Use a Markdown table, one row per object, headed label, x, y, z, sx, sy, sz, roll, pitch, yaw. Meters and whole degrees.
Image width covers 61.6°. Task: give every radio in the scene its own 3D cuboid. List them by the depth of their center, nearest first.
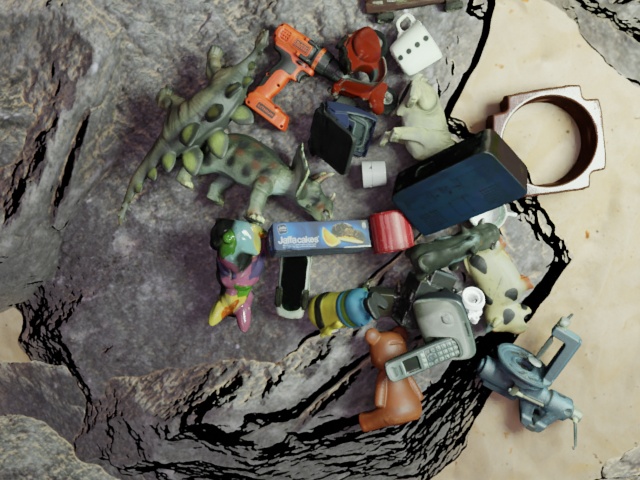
| label | x | y | z | sx | sy | sz | roll | pitch | yaw |
| --- | --- | --- | --- | --- | --- | --- | --- | --- | --- |
| radio | 0.255 | -0.103 | 1.009 | 0.230 | 0.073 | 0.131 | -26 | 124 | 39 |

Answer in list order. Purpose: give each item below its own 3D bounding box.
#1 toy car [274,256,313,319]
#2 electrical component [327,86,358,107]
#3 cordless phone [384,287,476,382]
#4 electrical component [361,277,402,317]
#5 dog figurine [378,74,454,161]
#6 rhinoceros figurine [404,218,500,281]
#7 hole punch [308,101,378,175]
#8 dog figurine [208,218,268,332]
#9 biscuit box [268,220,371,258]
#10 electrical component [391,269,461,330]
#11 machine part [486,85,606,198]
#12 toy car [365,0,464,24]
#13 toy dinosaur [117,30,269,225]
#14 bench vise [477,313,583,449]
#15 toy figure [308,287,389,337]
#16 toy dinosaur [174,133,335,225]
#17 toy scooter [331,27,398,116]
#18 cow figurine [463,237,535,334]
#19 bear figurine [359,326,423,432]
| label | x | y | z | sx | sy | sz | roll | pitch | yaw |
| --- | --- | --- | --- | --- | --- | --- | --- | --- | --- |
| toy car | -0.055 | 0.068 | 1.148 | 0.074 | 0.056 | 0.201 | 5 | 93 | 1 |
| electrical component | 0.042 | -0.269 | 1.099 | 0.094 | 0.021 | 0.063 | 36 | 106 | -28 |
| cordless phone | 0.196 | 0.185 | 1.032 | 0.184 | 0.089 | 0.146 | -24 | 112 | -5 |
| electrical component | 0.134 | 0.120 | 1.137 | 0.102 | 0.045 | 0.078 | -2 | 124 | 10 |
| dog figurine | 0.236 | -0.218 | 1.070 | 0.190 | 0.121 | 0.172 | 22 | 102 | -10 |
| rhinoceros figurine | 0.253 | 0.013 | 1.025 | 0.190 | 0.112 | 0.073 | -17 | 70 | -17 |
| hole punch | 0.045 | -0.212 | 1.077 | 0.116 | 0.142 | 0.092 | 41 | 59 | 18 |
| dog figurine | -0.175 | 0.076 | 1.109 | 0.109 | 0.191 | 0.219 | 8 | 82 | 3 |
| biscuit box | -0.002 | -0.003 | 1.089 | 0.203 | 0.063 | 0.059 | -3 | 77 | -15 |
| electrical component | 0.222 | 0.122 | 1.096 | 0.115 | 0.058 | 0.134 | 17 | 101 | -24 |
| machine part | 0.433 | -0.188 | 1.044 | 0.201 | 0.087 | 0.201 | -8 | 93 | 8 |
| toy car | 0.189 | -0.488 | 1.062 | 0.202 | 0.053 | 0.089 | -6 | 98 | 7 |
| toy dinosaur | -0.255 | -0.230 | 1.069 | 0.471 | 0.105 | 0.199 | -46 | 47 | 8 |
| bench vise | 0.444 | 0.261 | 1.062 | 0.224 | 0.129 | 0.240 | 32 | 116 | 19 |
| toy figure | 0.052 | 0.140 | 1.103 | 0.180 | 0.082 | 0.089 | -25 | 79 | 46 |
| toy dinosaur | -0.159 | -0.150 | 1.115 | 0.405 | 0.131 | 0.192 | 28 | 82 | 11 |
| toy scooter | 0.075 | -0.330 | 1.049 | 0.135 | 0.075 | 0.184 | -9 | 82 | -22 |
| cow figurine | 0.358 | 0.103 | 1.083 | 0.127 | 0.085 | 0.195 | -32 | 88 | 11 |
| bear figurine | 0.138 | 0.287 | 1.128 | 0.132 | 0.120 | 0.196 | -44 | 56 | 49 |
